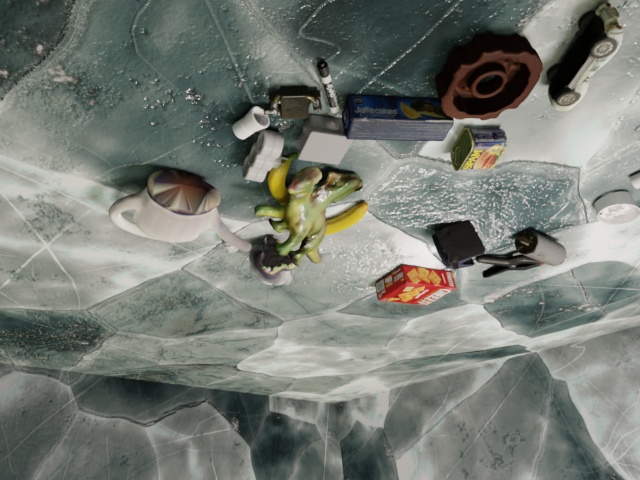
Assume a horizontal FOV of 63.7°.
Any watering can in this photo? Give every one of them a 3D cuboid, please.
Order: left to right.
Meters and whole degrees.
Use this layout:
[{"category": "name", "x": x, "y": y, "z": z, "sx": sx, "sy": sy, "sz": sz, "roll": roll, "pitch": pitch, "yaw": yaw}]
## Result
[{"category": "watering can", "x": -0.288, "y": -0.053, "z": 1.165, "sx": 0.347, "sy": 0.106, "sz": 0.220, "roll": 11, "pitch": 147, "yaw": -27}]

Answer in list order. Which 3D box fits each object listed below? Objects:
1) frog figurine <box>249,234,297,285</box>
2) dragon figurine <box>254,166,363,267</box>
[{"category": "frog figurine", "x": -0.134, "y": 0.072, "z": 1.429, "sx": 0.137, "sy": 0.125, "sz": 0.157, "roll": 30, "pitch": 157, "yaw": 2}, {"category": "dragon figurine", "x": 0.004, "y": -0.060, "z": 1.193, "sx": 0.241, "sy": 0.124, "sz": 0.406, "roll": -35, "pitch": 156, "yaw": 10}]
